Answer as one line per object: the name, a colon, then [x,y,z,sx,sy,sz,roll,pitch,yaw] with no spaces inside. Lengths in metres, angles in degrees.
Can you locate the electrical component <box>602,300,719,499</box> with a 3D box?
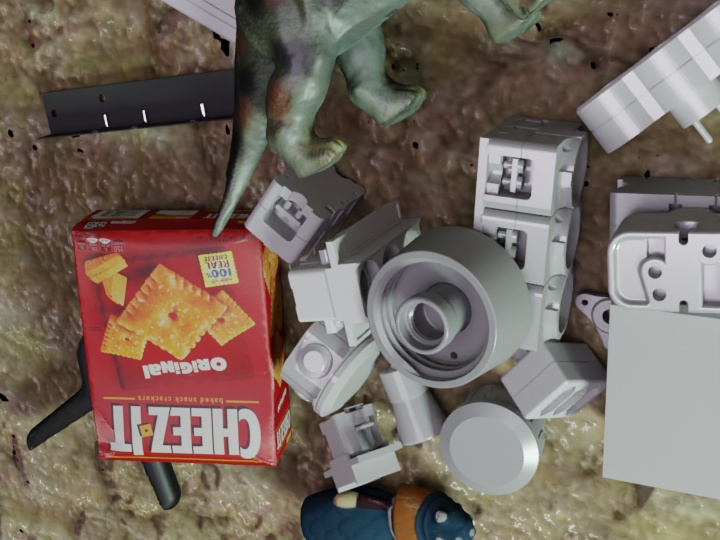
electrical component: [0.226,0.079,0.771,0.089,0.061,0.150,7,121,21]

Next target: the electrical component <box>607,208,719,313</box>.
electrical component: [0.214,-0.007,0.702,0.095,0.059,0.053,2,108,22]

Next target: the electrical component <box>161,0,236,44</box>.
electrical component: [-0.085,-0.208,0.811,0.113,0.078,0.057,32,114,10]

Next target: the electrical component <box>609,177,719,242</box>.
electrical component: [0.224,-0.032,0.754,0.089,0.050,0.055,4,109,22]

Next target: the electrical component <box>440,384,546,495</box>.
electrical component: [0.108,0.134,0.862,0.080,0.051,0.080,8,111,21]

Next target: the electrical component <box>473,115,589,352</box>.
electrical component: [0.123,-0.028,0.777,0.062,0.089,0.150,10,111,20]

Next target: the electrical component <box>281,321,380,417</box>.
electrical component: [-0.023,0.076,0.883,0.051,0.080,0.080,37,118,14]

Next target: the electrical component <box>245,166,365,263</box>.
electrical component: [-0.044,-0.046,0.843,0.050,0.089,0.055,40,119,6]

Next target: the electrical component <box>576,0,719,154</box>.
electrical component: [0.222,-0.120,0.723,0.138,0.052,0.073,-37,91,29]

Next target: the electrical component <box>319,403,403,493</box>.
electrical component: [-0.003,0.148,0.906,0.081,0.042,0.063,-42,64,60]

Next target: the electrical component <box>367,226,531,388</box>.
electrical component: [0.056,0.029,0.740,0.108,0.060,0.108,11,112,29]

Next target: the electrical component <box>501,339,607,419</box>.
electrical component: [0.141,0.069,0.822,0.047,0.066,0.076,-48,56,29]

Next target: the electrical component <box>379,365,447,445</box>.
electrical component: [0.042,0.106,0.887,0.044,0.044,0.065,-19,95,28]

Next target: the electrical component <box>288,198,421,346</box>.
electrical component: [0.000,0.000,0.822,0.063,0.121,0.078,-5,106,27]
